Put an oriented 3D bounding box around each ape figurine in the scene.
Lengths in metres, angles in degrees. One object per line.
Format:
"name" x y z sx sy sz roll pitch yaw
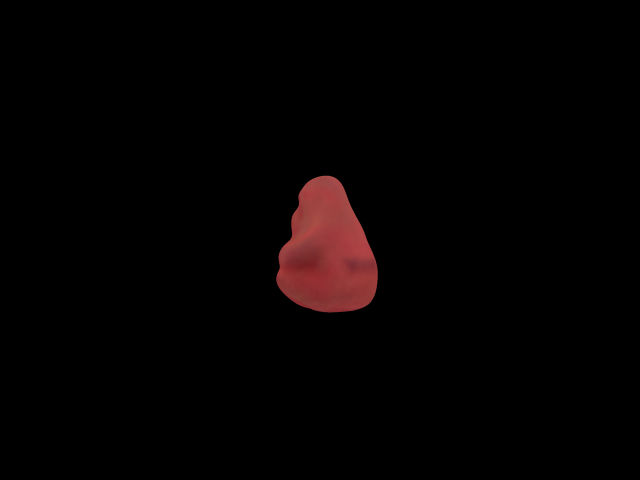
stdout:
"ape figurine" 0.004 0.001 0.400 0.078 0.092 0.075 -4 6 -39
